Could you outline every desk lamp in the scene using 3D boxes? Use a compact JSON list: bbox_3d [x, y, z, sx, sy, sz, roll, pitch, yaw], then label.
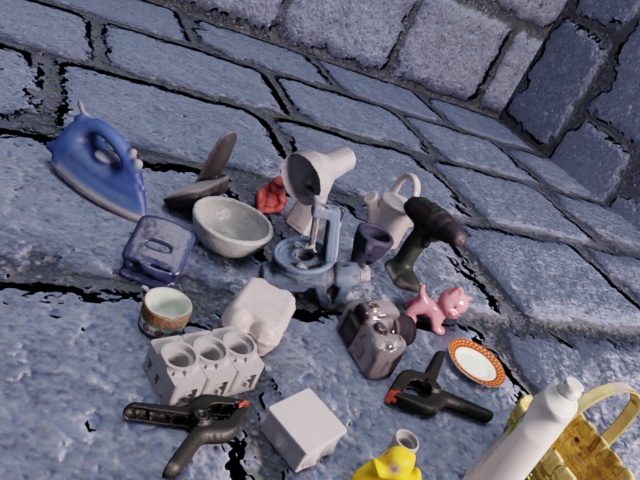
[{"bbox_3d":[-0.007,-0.117,1.327,0.117,0.213,0.204,39,30,23],"label":"desk lamp"}]

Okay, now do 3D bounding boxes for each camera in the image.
[{"bbox_3d":[0.124,0.172,1.066,0.137,0.101,0.142,7,33,-32],"label":"camera"}]

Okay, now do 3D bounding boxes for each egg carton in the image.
[{"bbox_3d":[-0.105,0.127,0.985,0.107,0.069,0.150,26,28,0],"label":"egg carton"}]

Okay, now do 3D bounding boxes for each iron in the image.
[{"bbox_3d":[-0.416,-0.158,1.134,0.257,0.141,0.119,35,29,17],"label":"iron"}]

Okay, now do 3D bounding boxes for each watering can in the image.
[{"bbox_3d":[0.189,-0.081,1.449,0.173,0.194,0.100,-8,43,-46],"label":"watering can"}]

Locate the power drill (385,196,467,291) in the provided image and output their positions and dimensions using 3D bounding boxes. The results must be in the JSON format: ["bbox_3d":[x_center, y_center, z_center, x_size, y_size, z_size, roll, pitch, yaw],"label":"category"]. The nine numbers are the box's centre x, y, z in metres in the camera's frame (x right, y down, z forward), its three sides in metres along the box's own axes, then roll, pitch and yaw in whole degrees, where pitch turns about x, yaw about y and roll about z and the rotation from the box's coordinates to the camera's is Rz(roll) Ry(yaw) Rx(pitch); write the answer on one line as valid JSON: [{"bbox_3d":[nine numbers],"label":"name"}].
[{"bbox_3d":[0.237,0.010,1.320,0.076,0.208,0.229,11,31,-25],"label":"power drill"}]

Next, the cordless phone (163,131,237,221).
[{"bbox_3d":[-0.243,-0.143,1.206,0.094,0.185,0.148,29,28,6],"label":"cordless phone"}]

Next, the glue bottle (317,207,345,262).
[{"bbox_3d":[0.011,0.004,1.179,0.078,0.173,0.037,36,30,19],"label":"glue bottle"}]

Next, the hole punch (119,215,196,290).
[{"bbox_3d":[-0.280,0.023,0.994,0.109,0.091,0.101,21,28,-9],"label":"hole punch"}]

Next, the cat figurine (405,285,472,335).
[{"bbox_3d":[0.259,0.134,1.224,0.128,0.117,0.067,22,28,-7],"label":"cat figurine"}]

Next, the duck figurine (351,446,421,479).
[{"bbox_3d":[0.104,0.326,0.805,0.105,0.086,0.077,10,32,-28],"label":"duck figurine"}]

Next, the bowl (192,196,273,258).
[{"bbox_3d":[-0.183,-0.014,1.154,0.168,0.074,0.167,20,29,-11],"label":"bowl"}]

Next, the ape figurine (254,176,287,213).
[{"bbox_3d":[-0.111,-0.111,1.361,0.078,0.092,0.076,23,28,-5],"label":"ape figurine"}]

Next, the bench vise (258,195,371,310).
[{"bbox_3d":[0.007,0.018,1.103,0.208,0.219,0.121,6,34,-33],"label":"bench vise"}]

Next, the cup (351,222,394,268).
[{"bbox_3d":[0.108,0.025,1.308,0.091,0.095,0.118,28,28,4],"label":"cup"}]
